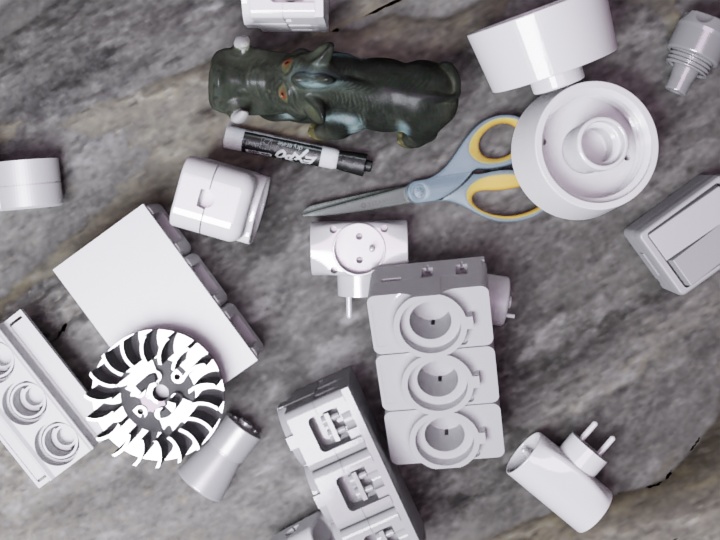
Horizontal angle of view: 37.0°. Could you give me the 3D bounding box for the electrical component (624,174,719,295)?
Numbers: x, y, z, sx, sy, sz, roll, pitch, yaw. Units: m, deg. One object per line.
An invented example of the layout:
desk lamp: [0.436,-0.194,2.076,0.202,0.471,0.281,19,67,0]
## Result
electrical component: [0.268,-0.032,0.847,0.096,0.061,0.061,-37,94,4]

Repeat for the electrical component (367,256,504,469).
electrical component: [0.060,0.073,0.834,0.089,0.061,0.150,-6,114,7]

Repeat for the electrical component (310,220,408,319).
electrical component: [0.000,0.000,0.863,0.077,0.044,0.079,-1,96,1]

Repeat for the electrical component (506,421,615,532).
electrical component: [0.174,0.159,0.875,0.077,0.044,0.079,40,95,-3]

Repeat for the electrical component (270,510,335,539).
electrical component: [-0.035,0.254,0.876,0.059,0.053,0.095,-31,96,17]

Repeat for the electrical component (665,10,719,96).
electrical component: [0.261,-0.168,0.843,0.043,0.043,0.062,24,96,-1]

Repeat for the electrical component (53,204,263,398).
electrical component: [-0.157,0.032,0.860,0.089,0.061,0.150,-36,94,4]

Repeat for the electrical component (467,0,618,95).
electrical component: [0.142,-0.168,0.816,0.108,0.108,0.060,-20,101,3]

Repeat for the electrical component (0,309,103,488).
electrical component: [-0.261,0.101,0.868,0.079,0.063,0.121,-37,94,4]

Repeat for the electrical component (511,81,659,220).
electrical component: [0.178,-0.094,0.833,0.108,0.060,0.108,0,89,-8]

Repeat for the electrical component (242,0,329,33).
electrical component: [-0.057,-0.261,0.817,0.062,0.089,0.150,0,95,1]

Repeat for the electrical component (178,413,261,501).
electrical component: [-0.112,0.150,0.882,0.044,0.044,0.065,37,90,-2]

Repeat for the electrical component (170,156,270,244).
electrical component: [-0.106,-0.054,0.834,0.059,0.095,0.053,16,95,-1]

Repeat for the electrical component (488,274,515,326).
electrical component: [0.086,0.021,0.866,0.078,0.040,0.040,8,95,1]

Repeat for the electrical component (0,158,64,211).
electrical component: [-0.309,-0.082,0.857,0.138,0.052,0.073,-5,95,2]

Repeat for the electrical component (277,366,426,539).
electrical component: [-0.006,0.163,0.856,0.062,0.089,0.150,-24,94,3]
